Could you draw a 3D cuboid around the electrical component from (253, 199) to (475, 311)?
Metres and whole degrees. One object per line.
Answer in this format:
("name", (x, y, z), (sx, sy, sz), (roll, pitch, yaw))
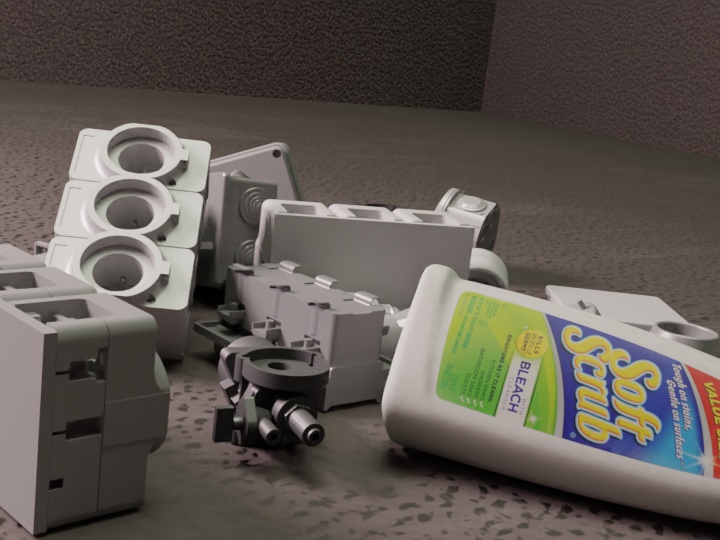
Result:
("electrical component", (0.000, 0.000, 0.803), (0.150, 0.089, 0.062), (3, 13, -15))

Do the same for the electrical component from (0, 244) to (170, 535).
("electrical component", (-0.158, 0.048, 0.508), (0.062, 0.089, 0.150), (-5, 17, -43))

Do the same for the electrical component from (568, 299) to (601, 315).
("electrical component", (0.147, 0.056, 0.684), (0.040, 0.078, 0.040), (-31, 19, 12))

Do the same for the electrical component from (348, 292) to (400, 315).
("electrical component", (-0.001, 0.036, 0.756), (0.078, 0.040, 0.040), (3, 13, -17))

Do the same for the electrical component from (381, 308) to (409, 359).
("electrical component", (0.023, 0.046, 0.725), (0.065, 0.044, 0.044), (-6, 18, -30))

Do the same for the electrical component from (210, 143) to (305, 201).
("electrical component", (-0.113, -0.071, 1.021), (0.113, 0.078, 0.057), (-15, 9, 3))

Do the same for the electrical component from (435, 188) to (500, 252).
("electrical component", (0.099, -0.035, 1.040), (0.051, 0.080, 0.080), (17, 16, 20))

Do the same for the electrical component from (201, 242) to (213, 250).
("electrical component", (-0.175, -0.031, 0.843), (0.079, 0.063, 0.121), (-1, 0, -30))

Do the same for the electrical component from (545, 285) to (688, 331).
("electrical component", (0.182, 0.049, 0.778), (0.100, 0.048, 0.099), (6, 13, -3))

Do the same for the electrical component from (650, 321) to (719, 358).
("electrical component", (0.209, 0.065, 0.703), (0.048, 0.055, 0.066), (17, 16, 37))

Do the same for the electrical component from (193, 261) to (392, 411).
("electrical component", (-0.039, 0.037, 0.680), (0.079, 0.063, 0.121), (-4, 16, -40))

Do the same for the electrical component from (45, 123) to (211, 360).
("electrical component", (-0.152, -0.023, 0.711), (0.089, 0.061, 0.150), (6, 49, -6))

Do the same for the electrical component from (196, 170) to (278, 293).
("electrical component", (-0.106, -0.030, 0.857), (0.048, 0.099, 0.100), (5, 0, -30))

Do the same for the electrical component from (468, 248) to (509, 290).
("electrical component", (0.094, 0.015, 0.873), (0.055, 0.055, 0.047), (7, 16, 2))

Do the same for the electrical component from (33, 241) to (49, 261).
("electrical component", (-0.211, 0.010, 0.759), (0.081, 0.042, 0.064), (14, 18, 29))
